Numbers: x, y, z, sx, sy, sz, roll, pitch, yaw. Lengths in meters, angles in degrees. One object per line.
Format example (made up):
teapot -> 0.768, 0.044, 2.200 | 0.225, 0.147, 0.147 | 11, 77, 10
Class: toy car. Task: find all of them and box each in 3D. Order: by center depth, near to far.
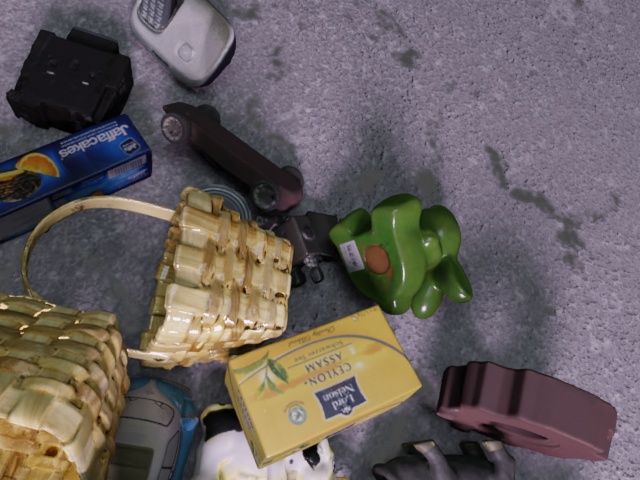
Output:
toy car -> -0.180, 0.204, 0.505 | 0.109, 0.103, 0.161 | 14, 63, -7
toy car -> -0.109, -0.102, 0.667 | 0.202, 0.053, 0.089 | 35, 30, 3

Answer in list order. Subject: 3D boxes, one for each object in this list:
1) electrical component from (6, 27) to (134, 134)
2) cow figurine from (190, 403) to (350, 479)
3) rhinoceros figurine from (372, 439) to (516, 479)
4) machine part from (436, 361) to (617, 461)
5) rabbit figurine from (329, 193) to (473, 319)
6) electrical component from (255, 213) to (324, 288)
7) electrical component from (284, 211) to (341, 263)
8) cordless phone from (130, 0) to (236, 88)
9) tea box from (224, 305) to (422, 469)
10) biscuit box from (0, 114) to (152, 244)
electrical component -> -0.301, -0.197, 0.667 | 0.115, 0.058, 0.134 | 15, 65, -10
cow figurine -> -0.045, 0.223, 0.553 | 0.167, 0.068, 0.098 | 11, 60, -11
rhinoceros figurine -> 0.121, 0.270, 0.571 | 0.190, 0.073, 0.112 | -3, 71, -16
machine part -> 0.217, 0.187, 0.579 | 0.179, 0.179, 0.056 | 22, 67, -5
rabbit figurine -> 0.125, 0.012, 0.656 | 0.170, 0.121, 0.159 | -20, 81, -42
electrical component -> -0.042, 0.013, 0.642 | 0.045, 0.078, 0.102 | -6, 74, -42
electrical component -> -0.001, -0.002, 0.680 | 0.094, 0.021, 0.063 | 12, 66, -10
cordless phone -> -0.166, -0.299, 0.673 | 0.146, 0.184, 0.089 | 44, 60, 6
tea box -> 0.001, 0.142, 0.534 | 0.170, 0.068, 0.098 | -18, 64, -25
biscuit box -> -0.295, -0.071, 0.612 | 0.203, 0.059, 0.063 | -31, 78, -24
